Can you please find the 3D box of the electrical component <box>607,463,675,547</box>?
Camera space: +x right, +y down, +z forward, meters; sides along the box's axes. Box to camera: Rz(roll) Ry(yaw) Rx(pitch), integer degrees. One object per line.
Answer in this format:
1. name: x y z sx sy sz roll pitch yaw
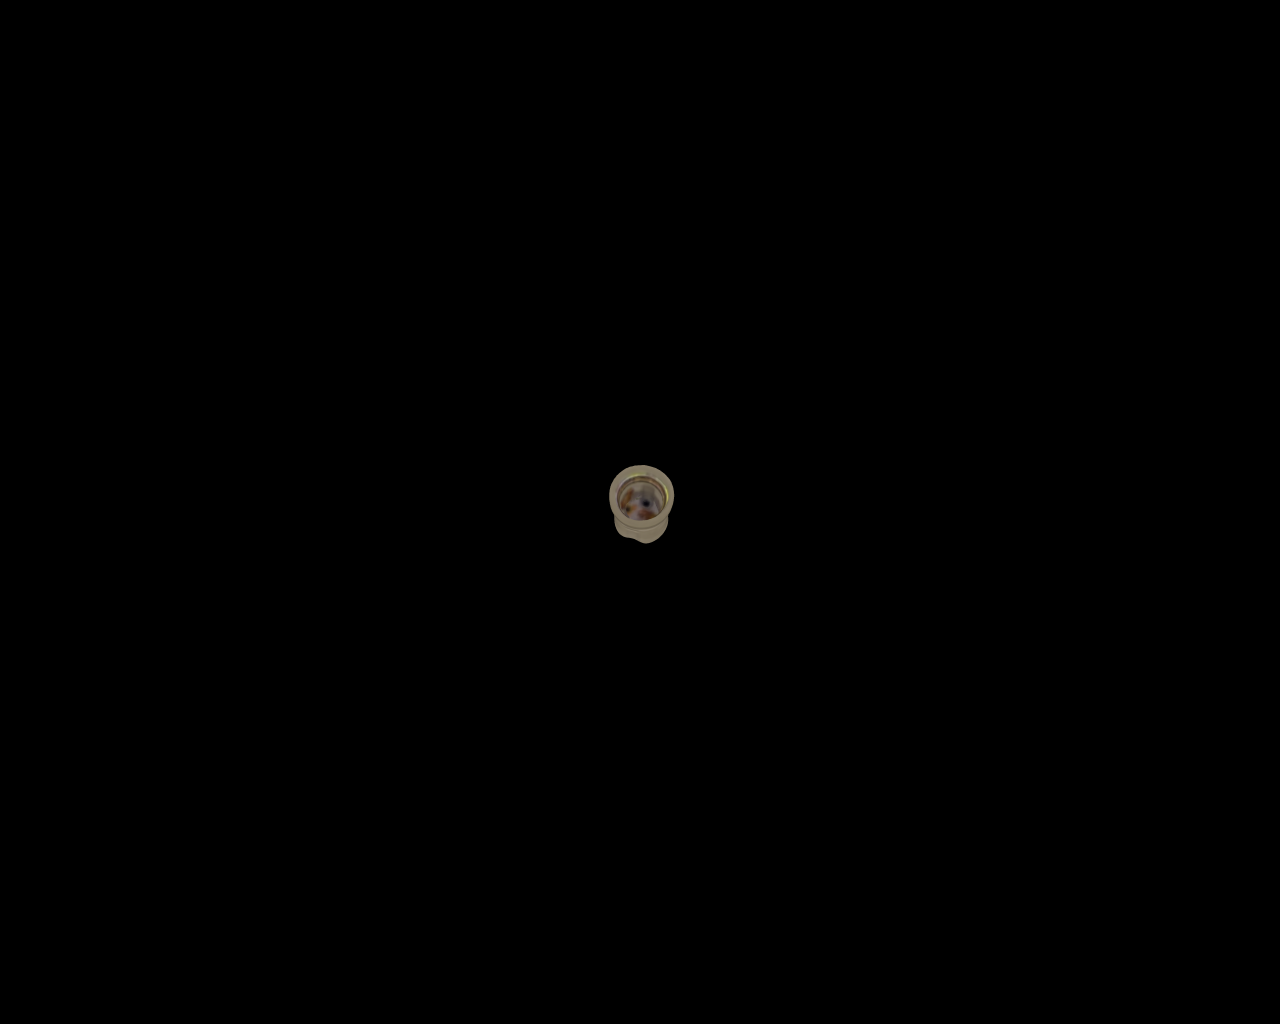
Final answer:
1. electrical component: 0.001 -0.003 0.650 0.040 0.040 0.046 0 -23 0
